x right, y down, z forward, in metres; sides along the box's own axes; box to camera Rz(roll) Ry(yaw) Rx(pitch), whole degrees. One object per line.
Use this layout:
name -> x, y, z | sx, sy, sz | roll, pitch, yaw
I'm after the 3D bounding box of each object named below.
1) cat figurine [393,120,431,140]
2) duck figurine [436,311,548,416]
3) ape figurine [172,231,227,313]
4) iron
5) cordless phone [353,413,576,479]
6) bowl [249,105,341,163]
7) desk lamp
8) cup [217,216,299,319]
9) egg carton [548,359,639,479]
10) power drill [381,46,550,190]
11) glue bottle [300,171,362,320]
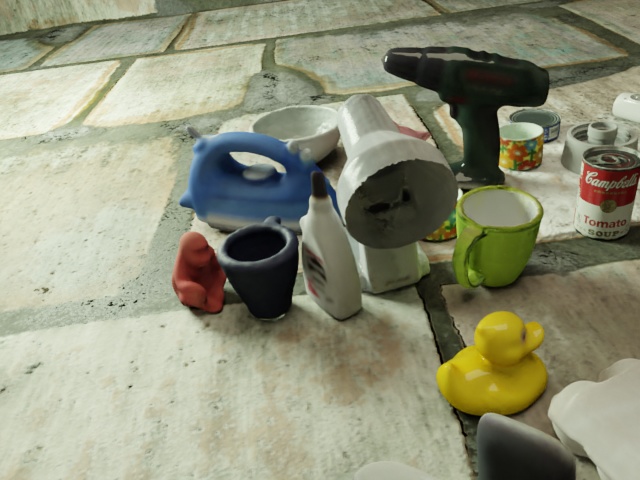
cat figurine -> 0.101, -0.133, 0.870 | 0.127, 0.118, 0.067 | 9, 36, 24
duck figurine -> 0.157, 0.105, 0.518 | 0.104, 0.086, 0.077 | -12, 33, -7
ape figurine -> -0.146, 0.033, 0.687 | 0.075, 0.092, 0.078 | 17, 40, 33
iron -> -0.080, -0.095, 0.826 | 0.257, 0.142, 0.119 | 6, 35, 20
cordless phone -> 0.088, 0.157, 0.358 | 0.147, 0.185, 0.094 | 15, 39, 32
bowl -> -0.036, -0.174, 1.003 | 0.167, 0.075, 0.167 | -5, 33, 4
desk lamp -> 0.067, -0.044, 0.650 | 0.118, 0.214, 0.203 | -12, 33, -7
cup -> -0.062, 0.034, 0.664 | 0.091, 0.095, 0.118 | 0, 33, 12
egg carton -> 0.255, 0.158, 0.430 | 0.107, 0.069, 0.150 | -19, 34, -17
power drill -> 0.208, -0.179, 0.836 | 0.229, 0.209, 0.075 | 1, 34, 13
glue bottle -> 0.006, 0.002, 0.627 | 0.037, 0.173, 0.077 | -28, 38, -29
